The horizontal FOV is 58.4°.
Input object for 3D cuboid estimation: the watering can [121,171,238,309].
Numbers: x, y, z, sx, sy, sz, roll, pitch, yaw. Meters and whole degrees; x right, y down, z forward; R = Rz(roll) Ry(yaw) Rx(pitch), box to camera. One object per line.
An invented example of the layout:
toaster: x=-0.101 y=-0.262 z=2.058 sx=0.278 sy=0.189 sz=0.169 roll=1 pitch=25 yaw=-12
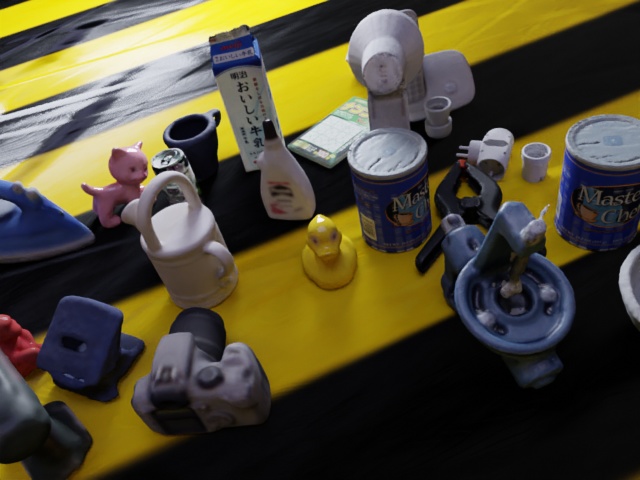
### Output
watering can: x=-0.189 y=-0.004 z=0.751 sx=0.172 sy=0.194 sz=0.101 roll=1 pitch=46 yaw=15

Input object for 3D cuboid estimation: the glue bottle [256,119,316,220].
glue bottle: x=-0.058 y=-0.101 z=0.830 sx=0.078 sy=0.173 sz=0.037 roll=0 pitch=46 yaw=14

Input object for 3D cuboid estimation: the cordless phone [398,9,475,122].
cordless phone: x=0.181 y=-0.301 z=0.960 sx=0.147 sy=0.185 sz=0.094 roll=-19 pitch=44 yaw=-5

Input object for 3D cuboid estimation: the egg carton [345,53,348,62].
egg carton: x=0.128 y=-0.351 z=1.107 sx=0.107 sy=0.069 sz=0.149 roll=-38 pitch=49 yaw=-22

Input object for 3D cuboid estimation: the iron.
iron: x=-0.498 y=-0.048 z=0.911 sx=0.257 sy=0.142 sz=0.118 roll=0 pitch=46 yaw=14

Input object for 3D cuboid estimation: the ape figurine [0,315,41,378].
ape figurine: x=-0.401 y=0.132 z=0.742 sx=0.076 sy=0.092 sz=0.077 roll=-24 pitch=45 yaw=-10

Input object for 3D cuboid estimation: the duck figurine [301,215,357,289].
duck figurine: x=0.007 y=0.003 z=0.773 sx=0.077 sy=0.086 sz=0.104 roll=-14 pitch=44 yaw=0

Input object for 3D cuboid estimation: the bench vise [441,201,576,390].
bench vise: x=0.177 y=0.031 z=0.606 sx=0.122 sy=0.220 sz=0.206 roll=-34 pitch=47 yaw=-19

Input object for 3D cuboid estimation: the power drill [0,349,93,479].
power drill: x=-0.338 y=0.167 z=0.608 sx=0.228 sy=0.209 sz=0.076 roll=28 pitch=58 yaw=35

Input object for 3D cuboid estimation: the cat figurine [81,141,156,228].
cat figurine: x=-0.328 y=-0.102 z=0.938 sx=0.128 sy=0.118 sz=0.067 roll=-35 pitch=48 yaw=-20

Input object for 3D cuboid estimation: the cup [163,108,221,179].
cup: x=-0.203 y=-0.162 z=0.984 sx=0.091 sy=0.095 sz=0.118 roll=20 pitch=53 yaw=30

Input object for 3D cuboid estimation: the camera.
camera: x=-0.135 y=0.140 z=0.661 sx=0.143 sy=0.101 sz=0.136 roll=-8 pitch=45 yaw=7

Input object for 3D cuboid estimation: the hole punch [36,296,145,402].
hole punch: x=-0.291 y=0.134 z=0.713 sx=0.108 sy=0.091 sz=0.101 roll=10 pitch=49 yaw=23

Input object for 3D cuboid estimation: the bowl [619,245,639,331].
bowl: x=0.405 y=0.073 z=0.610 sx=0.167 sy=0.075 sz=0.167 roll=-7 pitch=45 yaw=7

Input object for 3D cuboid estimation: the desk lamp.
desk lamp: x=0.105 y=-0.218 z=0.876 sx=0.117 sy=0.214 sz=0.203 roll=-4 pitch=45 yaw=11
